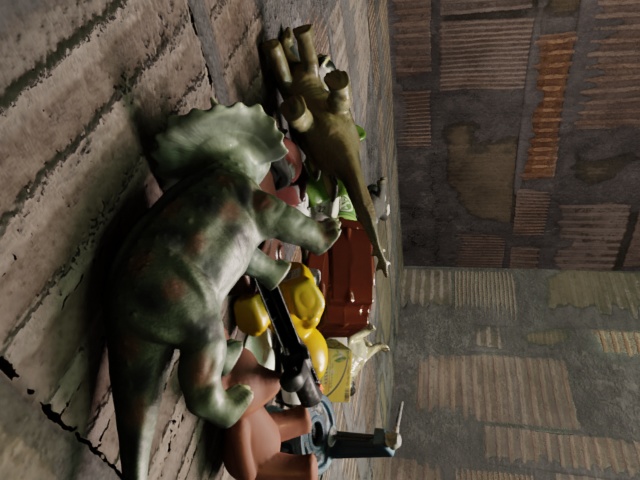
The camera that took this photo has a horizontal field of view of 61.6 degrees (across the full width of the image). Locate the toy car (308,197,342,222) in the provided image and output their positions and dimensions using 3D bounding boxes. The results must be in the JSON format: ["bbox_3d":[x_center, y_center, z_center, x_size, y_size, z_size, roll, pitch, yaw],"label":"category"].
[{"bbox_3d":[0.010,-0.131,1.093,0.056,0.074,0.201,55,38,-69],"label":"toy car"}]

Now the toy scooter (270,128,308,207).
[{"bbox_3d":[-0.057,-0.101,0.815,0.183,0.075,0.135,81,16,-48],"label":"toy scooter"}]

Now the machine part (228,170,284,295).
[{"bbox_3d":[-0.096,-0.015,0.692,0.179,0.056,0.179,0,90,-75],"label":"machine part"}]

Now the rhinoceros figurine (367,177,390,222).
[{"bbox_3d":[0.127,-0.089,1.245,0.190,0.073,0.112,-20,100,-80],"label":"rhinoceros figurine"}]

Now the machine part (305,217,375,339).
[{"bbox_3d":[0.033,0.074,0.996,0.201,0.087,0.201,124,-34,-65],"label":"machine part"}]

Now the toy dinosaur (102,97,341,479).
[{"bbox_3d":[-0.115,0.024,0.478,0.192,0.131,0.405,39,53,-17],"label":"toy dinosaur"}]

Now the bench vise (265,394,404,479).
[{"bbox_3d":[0.020,0.319,0.849,0.223,0.241,0.129,58,35,-38],"label":"bench vise"}]

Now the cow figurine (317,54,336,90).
[{"bbox_3d":[-0.002,-0.299,1.017,0.167,0.068,0.098,-113,-164,-74],"label":"cow figurine"}]

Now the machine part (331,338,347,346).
[{"bbox_3d":[0.020,0.200,1.151,0.079,0.079,0.243,-57,145,-66],"label":"machine part"}]

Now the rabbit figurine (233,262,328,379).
[{"bbox_3d":[-0.045,0.125,0.789,0.162,0.122,0.173,-127,-167,-76],"label":"rabbit figurine"}]

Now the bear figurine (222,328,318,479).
[{"bbox_3d":[-0.073,0.204,0.658,0.120,0.132,0.195,-105,-167,-61],"label":"bear figurine"}]

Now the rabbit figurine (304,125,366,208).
[{"bbox_3d":[0.018,-0.167,0.993,0.159,0.121,0.170,-30,100,-37],"label":"rabbit figurine"}]

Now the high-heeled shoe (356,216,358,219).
[{"bbox_3d":[0.067,-0.062,1.329,0.145,0.086,0.248,17,72,-80],"label":"high-heeled shoe"}]

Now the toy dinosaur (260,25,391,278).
[{"bbox_3d":[0.009,-0.165,0.817,0.198,0.105,0.472,66,5,-57],"label":"toy dinosaur"}]

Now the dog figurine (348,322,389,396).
[{"bbox_3d":[0.047,0.285,1.295,0.190,0.172,0.121,-44,106,-22],"label":"dog figurine"}]

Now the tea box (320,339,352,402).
[{"bbox_3d":[0.012,0.243,1.022,0.169,0.068,0.098,147,-53,-79],"label":"tea box"}]
